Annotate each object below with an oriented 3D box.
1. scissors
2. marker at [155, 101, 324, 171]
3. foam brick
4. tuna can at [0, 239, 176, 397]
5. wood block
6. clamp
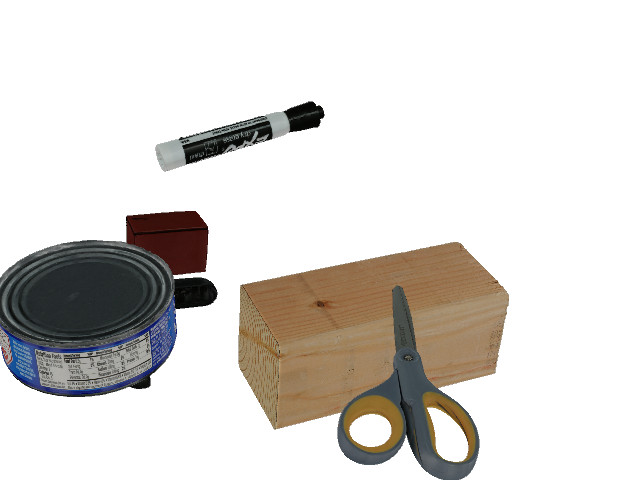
[{"bbox_3d":[0.042,0.089,0.715,0.096,0.016,0.202,-4,31,-16],"label":"scissors"},{"bbox_3d":[-0.053,-0.073,0.734,0.121,0.020,0.020,-18,6,-18],"label":"marker"},{"bbox_3d":[-0.161,0.003,1.113,0.078,0.051,0.053,-5,23,-18],"label":"foam brick"},{"bbox_3d":[-0.112,0.036,0.515,0.086,0.034,0.086,0,33,-1],"label":"tuna can"},{"bbox_3d":[0.043,0.076,0.900,0.205,0.090,0.091,-10,35,-21],"label":"wood block"},{"bbox_3d":[-0.171,0.050,0.859,0.172,0.039,0.120,23,38,23],"label":"clamp"}]
